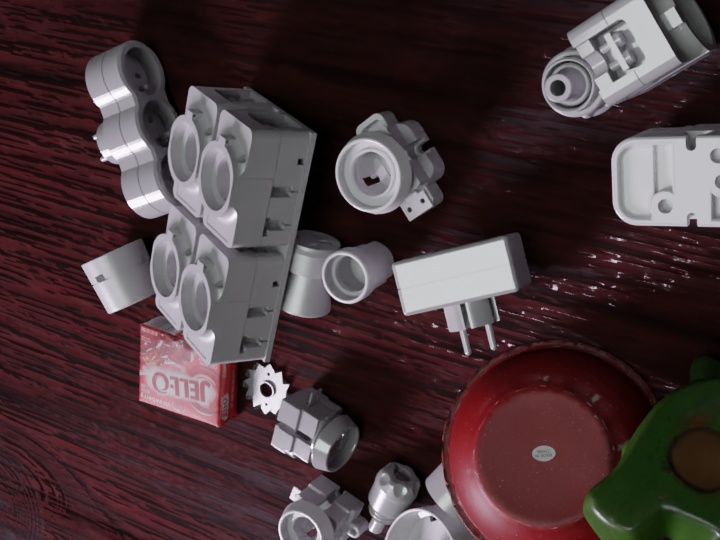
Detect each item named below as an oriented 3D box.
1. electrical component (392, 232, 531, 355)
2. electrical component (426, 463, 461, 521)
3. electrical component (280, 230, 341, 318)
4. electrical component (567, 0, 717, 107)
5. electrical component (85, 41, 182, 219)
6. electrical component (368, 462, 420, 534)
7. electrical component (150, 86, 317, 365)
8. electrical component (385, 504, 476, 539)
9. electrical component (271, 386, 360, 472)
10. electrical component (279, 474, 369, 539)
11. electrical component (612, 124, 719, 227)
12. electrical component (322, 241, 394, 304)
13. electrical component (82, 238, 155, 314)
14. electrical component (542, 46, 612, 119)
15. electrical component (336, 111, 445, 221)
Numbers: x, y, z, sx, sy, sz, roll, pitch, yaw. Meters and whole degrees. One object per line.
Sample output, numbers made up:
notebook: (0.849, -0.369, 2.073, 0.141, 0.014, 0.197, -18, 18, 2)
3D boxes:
electrical component: (0.075, 0.021, 0.745, 0.083, 0.047, 0.075, -14, 91, 21)
electrical component: (0.090, 0.140, 0.784, 0.043, 0.043, 0.081, 44, 106, 12)
electrical component: (-0.040, 0.003, 0.821, 0.045, 0.045, 0.055, 22, 113, 24)
electrical component: (0.170, -0.136, 0.632, 0.056, 0.089, 0.050, -31, 88, 33)
electrical component: (-0.188, -0.108, 0.872, 0.074, 0.052, 0.138, -15, 96, 33)
electrical component: (0.022, 0.182, 0.843, 0.035, 0.035, 0.061, 34, 121, 18)
electrical component: (-0.102, -0.034, 0.814, 0.105, 0.060, 0.186, 39, 124, 47)
electrical component: (0.065, 0.226, 0.814, 0.099, 0.064, 0.099, -12, 75, 51)
electrical component: (-0.034, 0.129, 0.855, 0.055, 0.048, 0.066, 28, 117, 29)
electrical component: (-0.034, 0.201, 0.869, 0.066, 0.055, 0.048, 31, 117, 19)
electrical component: (0.208, -0.058, 0.651, 0.095, 0.059, 0.053, 3, 105, 30)
electrical component: (0.000, 0.000, 0.796, 0.040, 0.046, 0.040, 9, 108, 28)
electrical component: (-0.200, 0.006, 0.911, 0.055, 0.055, 0.047, -21, 96, 33)
electrical component: (0.134, -0.117, 0.675, 0.048, 0.062, 0.048, 9, 108, 28)
electrical component: (0.019, -0.071, 0.759, 0.058, 0.057, 0.078, -34, 86, 33)
